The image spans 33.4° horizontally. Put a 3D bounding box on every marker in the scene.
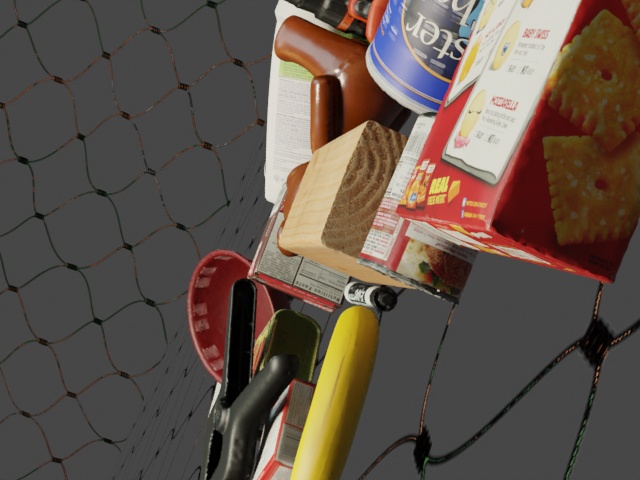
[{"bbox_3d":[0.040,0.044,0.851,0.121,0.020,0.020,178,114,-81],"label":"marker"}]

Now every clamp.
[{"bbox_3d":[-0.069,0.154,0.934,0.165,0.036,0.210,-140,62,-67],"label":"clamp"}]

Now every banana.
[{"bbox_3d":[0.013,0.122,0.781,0.070,0.037,0.197,93,-167,-57],"label":"banana"}]

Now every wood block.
[{"bbox_3d":[0.037,-0.020,0.798,0.206,0.090,0.090,176,116,-80],"label":"wood block"}]

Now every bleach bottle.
[{"bbox_3d":[0.001,-0.155,1.051,0.068,0.103,0.251,-50,-32,-63],"label":"bleach bottle"}]

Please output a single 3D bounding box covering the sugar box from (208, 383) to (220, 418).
[{"bbox_3d":[-0.087,0.133,1.312,0.093,0.048,0.176,121,164,-44],"label":"sugar box"}]

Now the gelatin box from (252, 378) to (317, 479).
[{"bbox_3d":[-0.030,0.174,0.917,0.089,0.030,0.073,-77,11,-45],"label":"gelatin box"}]

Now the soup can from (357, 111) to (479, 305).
[{"bbox_3d":[0.073,-0.020,0.656,0.068,0.068,0.102,-165,97,-81],"label":"soup can"}]

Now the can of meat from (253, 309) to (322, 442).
[{"bbox_3d":[-0.042,0.127,1.019,0.084,0.057,0.102,-56,15,41],"label":"can of meat"}]

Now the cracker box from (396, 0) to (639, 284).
[{"bbox_3d":[0.125,-0.093,0.523,0.164,0.072,0.214,-160,94,-80],"label":"cracker box"}]

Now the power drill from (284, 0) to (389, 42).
[{"bbox_3d":[0.053,-0.186,0.872,0.188,0.184,0.057,-124,53,-68],"label":"power drill"}]

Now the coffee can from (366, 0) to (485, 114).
[{"bbox_3d":[0.101,-0.158,0.683,0.102,0.102,0.140,-79,10,-52],"label":"coffee can"}]

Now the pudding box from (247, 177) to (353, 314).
[{"bbox_3d":[-0.007,0.001,1.008,0.039,0.090,0.113,142,150,-70],"label":"pudding box"}]

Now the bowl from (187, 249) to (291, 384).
[{"bbox_3d":[-0.081,0.087,1.198,0.162,0.055,0.162,12,106,47],"label":"bowl"}]
